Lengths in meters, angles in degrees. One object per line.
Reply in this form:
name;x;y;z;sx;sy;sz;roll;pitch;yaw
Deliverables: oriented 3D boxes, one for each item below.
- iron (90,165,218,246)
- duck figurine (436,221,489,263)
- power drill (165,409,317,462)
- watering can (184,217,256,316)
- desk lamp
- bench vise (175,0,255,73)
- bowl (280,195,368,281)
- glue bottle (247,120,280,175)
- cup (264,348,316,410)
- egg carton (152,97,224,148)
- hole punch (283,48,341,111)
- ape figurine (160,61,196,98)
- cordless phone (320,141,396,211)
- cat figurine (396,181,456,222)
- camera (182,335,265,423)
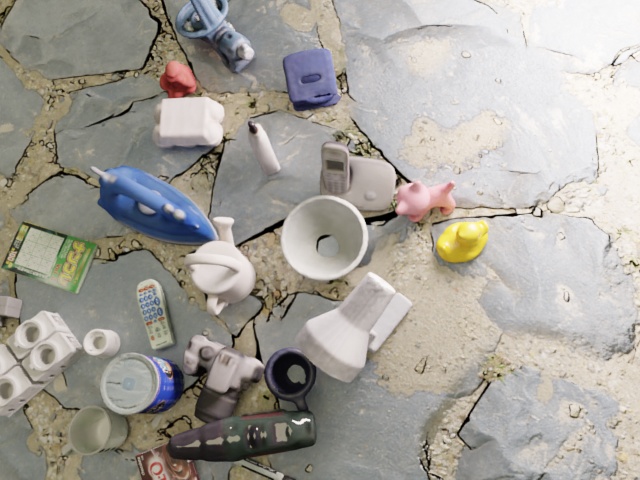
iron;-0.324;-0.070;1.120;0.258;0.141;0.119;25;79;11
duck figurine;0.271;-0.004;1.078;0.104;0.086;0.077;-26;74;-2
power drill;-0.115;0.328;0.959;0.229;0.208;0.075;-10;74;3
watering can;-0.188;0.046;1.049;0.101;0.194;0.173;-17;74;1
desk lamp;0.063;0.141;0.991;0.117;0.213;0.203;38;81;14
bench vise;-0.216;-0.461;1.176;0.207;0.220;0.121;23;78;11
bowl;0.010;0.004;1.105;0.167;0.075;0.167;-1;75;5
glue bottle;-0.118;-0.191;1.118;0.037;0.173;0.078;-23;74;-1
cup;-0.043;0.255;1.031;0.091;0.095;0.117;-23;74;-1
egg carton;-0.275;-0.244;1.200;0.150;0.069;0.107;-2;75;5
hole punch;-0.017;-0.333;1.190;0.108;0.091;0.101;-11;74;2
ape figurine;-0.305;-0.347;1.219;0.077;0.092;0.076;23;78;11
cordless phone;0.069;-0.126;1.077;0.147;0.185;0.094;4;75;7
cat figurine;0.198;-0.083;1.089;0.128;0.118;0.067;-18;74;0
camera;-0.192;0.259;1.041;0.143;0.101;0.137;20;78;10
